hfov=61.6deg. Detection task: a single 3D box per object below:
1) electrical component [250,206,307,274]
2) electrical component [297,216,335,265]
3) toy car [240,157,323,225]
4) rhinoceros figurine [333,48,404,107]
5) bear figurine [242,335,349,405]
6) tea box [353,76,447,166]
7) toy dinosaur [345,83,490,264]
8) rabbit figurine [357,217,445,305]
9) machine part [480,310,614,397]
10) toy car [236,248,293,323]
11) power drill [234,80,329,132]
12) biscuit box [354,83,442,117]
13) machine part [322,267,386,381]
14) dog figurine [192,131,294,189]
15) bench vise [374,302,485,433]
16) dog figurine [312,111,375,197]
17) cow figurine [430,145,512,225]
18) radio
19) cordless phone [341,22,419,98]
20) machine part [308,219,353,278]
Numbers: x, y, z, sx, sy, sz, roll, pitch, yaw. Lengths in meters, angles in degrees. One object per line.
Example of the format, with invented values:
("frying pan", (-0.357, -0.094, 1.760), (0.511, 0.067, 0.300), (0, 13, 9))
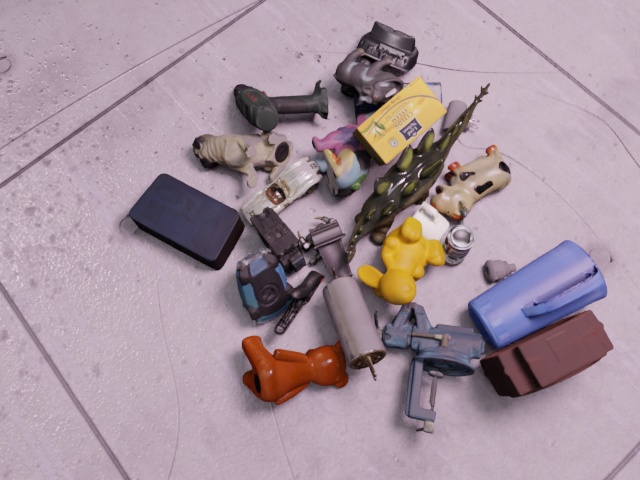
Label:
("electrical component", (-0.083, 0.007, 1.141), (0.058, 0.114, 0.134), (-37, 73, -7))
("electrical component", (-0.001, -0.004, 1.177), (0.102, 0.045, 0.078), (-37, 72, -9))
("toy car", (-0.084, -0.106, 1.198), (0.202, 0.056, 0.073), (-38, 73, 4))
("rhinoceros figurine", (0.116, -0.351, 1.199), (0.190, 0.073, 0.112), (36, 64, 24))
("bear figurine", (-0.044, 0.246, 1.071), (0.196, 0.120, 0.132), (-13, 25, -27))
("tea box", (0.163, -0.242, 1.109), (0.169, 0.068, 0.098), (-42, 96, -3))
("toy dinosaur", (0.198, -0.136, 1.130), (0.105, 0.198, 0.471), (38, 79, 6))
("rabbit figurine", (0.155, 0.059, 1.084), (0.162, 0.121, 0.173), (-21, 37, 33))
("machine part", (0.416, 0.215, 0.998), (0.201, 0.201, 0.087), (-25, 76, -6))
("toy car", (-0.130, 0.085, 1.117), (0.109, 0.161, 0.103), (-32, 34, -19))
("power drill", (-0.091, -0.326, 1.250), (0.207, 0.085, 0.232), (-3, 33, -13))
("biscuit box", (0.182, -0.328, 1.268), (0.203, 0.062, 0.059), (0, 71, 4))
("machine part", (0.064, 0.159, 1.048), (0.079, 0.079, 0.243), (-20, 57, -4))
("dog figurine", (-0.179, -0.213, 1.242), (0.191, 0.121, 0.172), (27, 30, 34))
("bench vise", (0.200, 0.245, 1.044), (0.224, 0.128, 0.240), (10, 65, 5))
("dog figurine", (0.100, -0.206, 1.203), (0.219, 0.108, 0.192), (-25, 51, -9))
("cow figurine", (0.330, -0.113, 1.180), (0.195, 0.085, 0.127), (-25, 67, -8))
("radio", (-0.291, -0.043, 1.194), (0.230, 0.073, 0.131), (27, 74, 10))
("cordless phone", (0.142, -0.416, 1.303), (0.147, 0.088, 0.184), (28, 86, 11))
("machine part", (0.031, 0.031, 1.145), (0.084, 0.039, 0.138), (-20, 91, -18))
